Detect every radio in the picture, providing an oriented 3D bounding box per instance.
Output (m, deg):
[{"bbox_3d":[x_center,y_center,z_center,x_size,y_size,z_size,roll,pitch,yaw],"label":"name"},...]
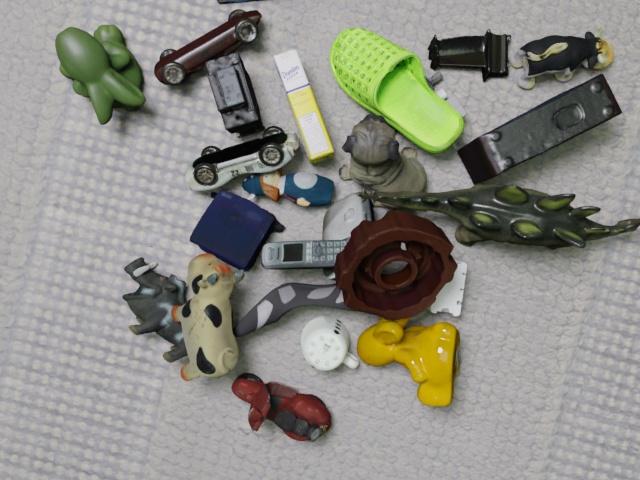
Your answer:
[{"bbox_3d":[0.350,-0.174,0.868,0.230,0.131,0.073,-28,90,1],"label":"radio"}]

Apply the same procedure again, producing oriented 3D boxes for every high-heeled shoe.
[{"bbox_3d":[-0.012,0.124,0.900,0.249,0.086,0.145,-38,86,-7],"label":"high-heeled shoe"}]

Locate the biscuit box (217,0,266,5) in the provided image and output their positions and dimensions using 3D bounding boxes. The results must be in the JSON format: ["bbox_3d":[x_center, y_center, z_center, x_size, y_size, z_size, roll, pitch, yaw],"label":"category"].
[{"bbox_3d":[-0.080,-0.445,0.899,0.203,0.059,0.062,-6,92,1],"label":"biscuit box"}]

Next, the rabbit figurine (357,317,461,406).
[{"bbox_3d":[0.137,0.179,0.880,0.173,0.122,0.162,4,132,28],"label":"rabbit figurine"}]

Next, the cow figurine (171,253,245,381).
[{"bbox_3d":[-0.172,0.117,0.846,0.127,0.085,0.195,-17,79,40],"label":"cow figurine"}]

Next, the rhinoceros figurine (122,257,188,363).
[{"bbox_3d":[-0.266,0.116,0.912,0.112,0.073,0.190,-41,92,3],"label":"rhinoceros figurine"}]

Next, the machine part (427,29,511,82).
[{"bbox_3d":[0.254,-0.314,0.912,0.139,0.039,0.084,3,97,-1],"label":"machine part"}]

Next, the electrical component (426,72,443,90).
[{"bbox_3d":[0.161,-0.268,0.921,0.094,0.021,0.063,-35,90,2],"label":"electrical component"}]

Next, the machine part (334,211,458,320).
[{"bbox_3d":[0.108,0.038,0.786,0.179,0.056,0.179,-5,129,-7],"label":"machine part"}]

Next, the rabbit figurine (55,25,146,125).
[{"bbox_3d":[-0.358,-0.263,0.852,0.121,0.170,0.159,-28,91,2],"label":"rabbit figurine"}]

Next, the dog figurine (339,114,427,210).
[{"bbox_3d":[0.113,-0.111,0.843,0.172,0.190,0.121,24,92,-2],"label":"dog figurine"}]

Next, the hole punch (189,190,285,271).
[{"bbox_3d":[-0.145,-0.016,0.902,0.142,0.092,0.115,26,88,3],"label":"hole punch"}]

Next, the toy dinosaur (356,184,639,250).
[{"bbox_3d":[0.286,-0.042,0.841,0.472,0.198,0.105,3,89,-1],"label":"toy dinosaur"}]

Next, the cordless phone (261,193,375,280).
[{"bbox_3d":[-0.002,-0.004,0.878,0.184,0.088,0.147,-1,57,1],"label":"cordless phone"}]

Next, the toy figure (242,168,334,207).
[{"bbox_3d":[-0.055,-0.092,0.912,0.154,0.064,0.057,8,116,-3],"label":"toy figure"}]

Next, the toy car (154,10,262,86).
[{"bbox_3d":[-0.183,-0.318,0.893,0.202,0.089,0.053,-29,125,0],"label":"toy car"}]

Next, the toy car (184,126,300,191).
[{"bbox_3d":[-0.128,-0.133,0.890,0.202,0.073,0.056,-14,126,11],"label":"toy car"}]

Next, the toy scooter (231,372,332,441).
[{"bbox_3d":[-0.065,0.283,0.886,0.184,0.135,0.075,25,90,-2],"label":"toy scooter"}]

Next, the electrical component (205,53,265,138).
[{"bbox_3d":[-0.136,-0.232,0.870,0.058,0.134,0.114,-19,94,2],"label":"electrical component"}]

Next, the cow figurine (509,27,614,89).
[{"bbox_3d":[0.410,-0.306,0.881,0.167,0.098,0.068,-11,86,1],"label":"cow figurine"}]
